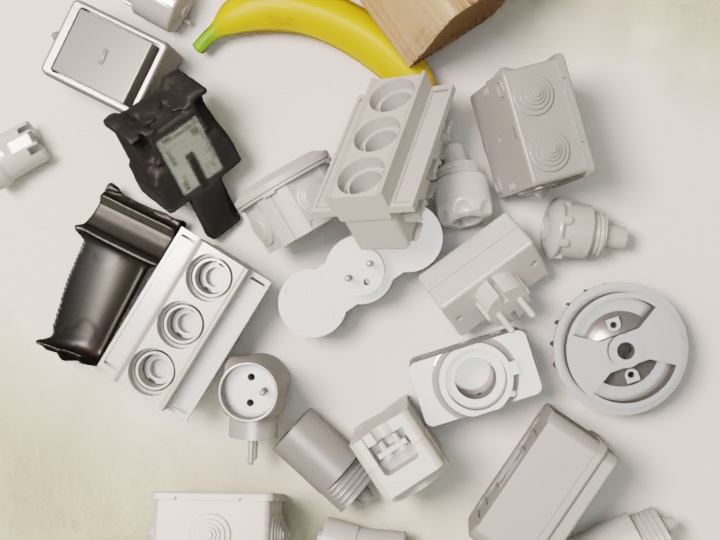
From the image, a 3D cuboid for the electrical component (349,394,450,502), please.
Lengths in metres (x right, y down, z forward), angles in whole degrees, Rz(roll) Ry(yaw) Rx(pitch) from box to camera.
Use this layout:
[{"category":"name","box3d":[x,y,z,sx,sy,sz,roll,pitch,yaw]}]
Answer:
[{"category":"electrical component","box3d":[0.030,0.133,0.796,0.050,0.089,0.055,-34,89,2]}]

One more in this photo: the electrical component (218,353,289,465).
[{"category":"electrical component","box3d":[-0.079,0.105,0.807,0.043,0.077,0.079,2,91,2]}]

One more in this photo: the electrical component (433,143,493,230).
[{"category":"electrical component","box3d":[0.075,-0.065,0.817,0.043,0.043,0.062,-10,71,3]}]

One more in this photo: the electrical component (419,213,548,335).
[{"category":"electrical component","box3d":[0.101,0.015,0.796,0.083,0.047,0.075,-36,50,2]}]

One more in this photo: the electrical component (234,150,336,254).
[{"category":"electrical component","box3d":[-0.049,-0.052,0.804,0.080,0.080,0.051,-30,94,2]}]

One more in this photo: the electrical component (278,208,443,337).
[{"category":"electrical component","box3d":[0.000,0.000,0.804,0.138,0.074,0.052,-35,89,2]}]

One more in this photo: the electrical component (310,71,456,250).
[{"category":"electrical component","box3d":[0.023,-0.078,0.778,0.079,0.063,0.121,-2,49,28]}]

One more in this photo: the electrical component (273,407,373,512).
[{"category":"electrical component","box3d":[-0.023,0.148,0.822,0.081,0.043,0.043,43,92,1]}]

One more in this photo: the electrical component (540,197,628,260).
[{"category":"electrical component","box3d":[0.170,-0.028,0.812,0.062,0.048,0.048,8,91,-4]}]

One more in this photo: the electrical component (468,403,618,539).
[{"category":"electrical component","box3d":[0.135,0.163,0.798,0.057,0.078,0.113,34,92,5]}]

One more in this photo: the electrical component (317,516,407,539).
[{"category":"electrical component","box3d":[-0.001,0.213,0.823,0.065,0.044,0.044,14,91,7]}]

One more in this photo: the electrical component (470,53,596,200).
[{"category":"electrical component","box3d":[0.123,-0.101,0.786,0.048,0.100,0.099,-16,90,-10]}]

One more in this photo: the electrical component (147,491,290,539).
[{"category":"electrical component","box3d":[-0.104,0.190,0.799,0.100,0.099,0.048,0,78,3]}]

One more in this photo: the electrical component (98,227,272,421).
[{"category":"electrical component","box3d":[-0.130,0.040,0.815,0.079,0.063,0.121,32,92,2]}]

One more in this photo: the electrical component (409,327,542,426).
[{"category":"electrical component","box3d":[0.086,0.080,0.810,0.089,0.056,0.050,-18,90,3]}]

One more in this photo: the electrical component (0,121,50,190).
[{"category":"electrical component","box3d":[-0.270,-0.090,0.833,0.046,0.040,0.040,-29,89,-4]}]

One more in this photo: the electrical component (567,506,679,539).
[{"category":"electrical component","box3d":[0.202,0.207,0.812,0.081,0.043,0.043,-25,89,2]}]

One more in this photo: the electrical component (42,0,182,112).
[{"category":"electrical component","box3d":[-0.194,-0.160,0.817,0.096,0.061,0.061,26,92,2]}]

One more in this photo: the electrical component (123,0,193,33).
[{"category":"electrical component","box3d":[-0.164,-0.215,0.826,0.078,0.040,0.040,29,92,2]}]
